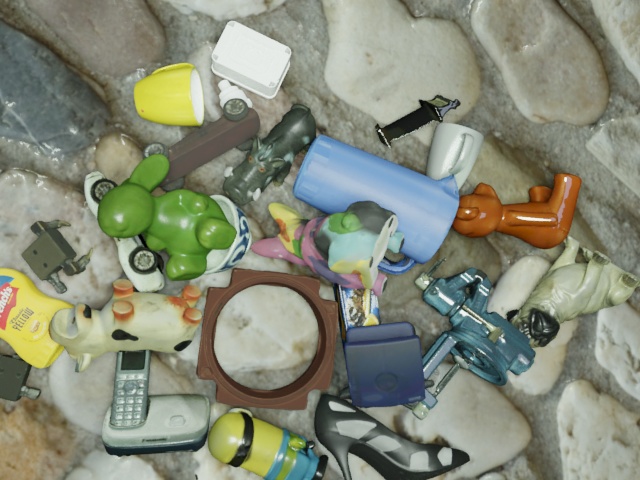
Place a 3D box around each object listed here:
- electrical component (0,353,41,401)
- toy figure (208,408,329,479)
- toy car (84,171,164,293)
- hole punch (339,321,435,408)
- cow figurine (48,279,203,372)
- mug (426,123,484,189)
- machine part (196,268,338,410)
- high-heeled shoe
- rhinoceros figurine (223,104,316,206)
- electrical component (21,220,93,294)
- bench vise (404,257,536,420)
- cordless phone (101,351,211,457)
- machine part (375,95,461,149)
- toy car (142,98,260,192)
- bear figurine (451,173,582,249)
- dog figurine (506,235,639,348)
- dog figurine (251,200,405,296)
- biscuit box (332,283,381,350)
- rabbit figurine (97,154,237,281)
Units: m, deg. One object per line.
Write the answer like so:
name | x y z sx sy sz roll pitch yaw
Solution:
electrical component | -0.449 0.197 0.781 0.094 0.021 0.063 18 81 -6
toy figure | -0.076 0.310 0.792 0.180 0.089 0.082 28 73 -3
toy car | -0.293 -0.011 0.803 0.056 0.073 0.201 -30 89 -11
hole punch | 0.092 0.181 0.764 0.142 0.092 0.115 -8 88 2
cow figurine | -0.273 0.122 0.755 0.195 0.086 0.127 6 124 -26
mug | 0.221 -0.130 0.886 0.081 0.110 0.107 16 95 -12
machine part | -0.078 0.147 0.813 0.201 0.087 0.201 8 84 -8
high-heeled shoe | 0.111 0.305 0.846 0.249 0.086 0.145 2 54 -24
rhinoceros figurine | -0.073 -0.128 0.834 0.073 0.112 0.190 43 71 -4
electrical component | -0.393 0.019 0.803 0.102 0.045 0.078 46 108 1
bench vise | 0.207 0.165 0.841 0.223 0.129 0.240 43 75 1
cordless phone | -0.235 0.218 0.791 0.147 0.088 0.184 -1 65 -9
machine part | 0.160 -0.203 0.902 0.139 0.084 0.039 -29 121 -2
toy car | -0.184 -0.146 0.829 0.202 0.089 0.053 -31 67 -9
bear figurine | 0.306 -0.055 0.883 0.196 0.120 0.132 14 78 -2
dog figurine | 0.422 0.109 0.902 0.172 0.121 0.190 28 102 -15
dog figurine | -0.002 -0.002 0.772 0.219 0.191 0.108 14 76 21
biscuit box | 0.066 0.153 0.846 0.059 0.063 0.202 -9 85 -8
rabbit figurine | -0.219 -0.041 0.736 0.121 0.170 0.159 -36 59 29
